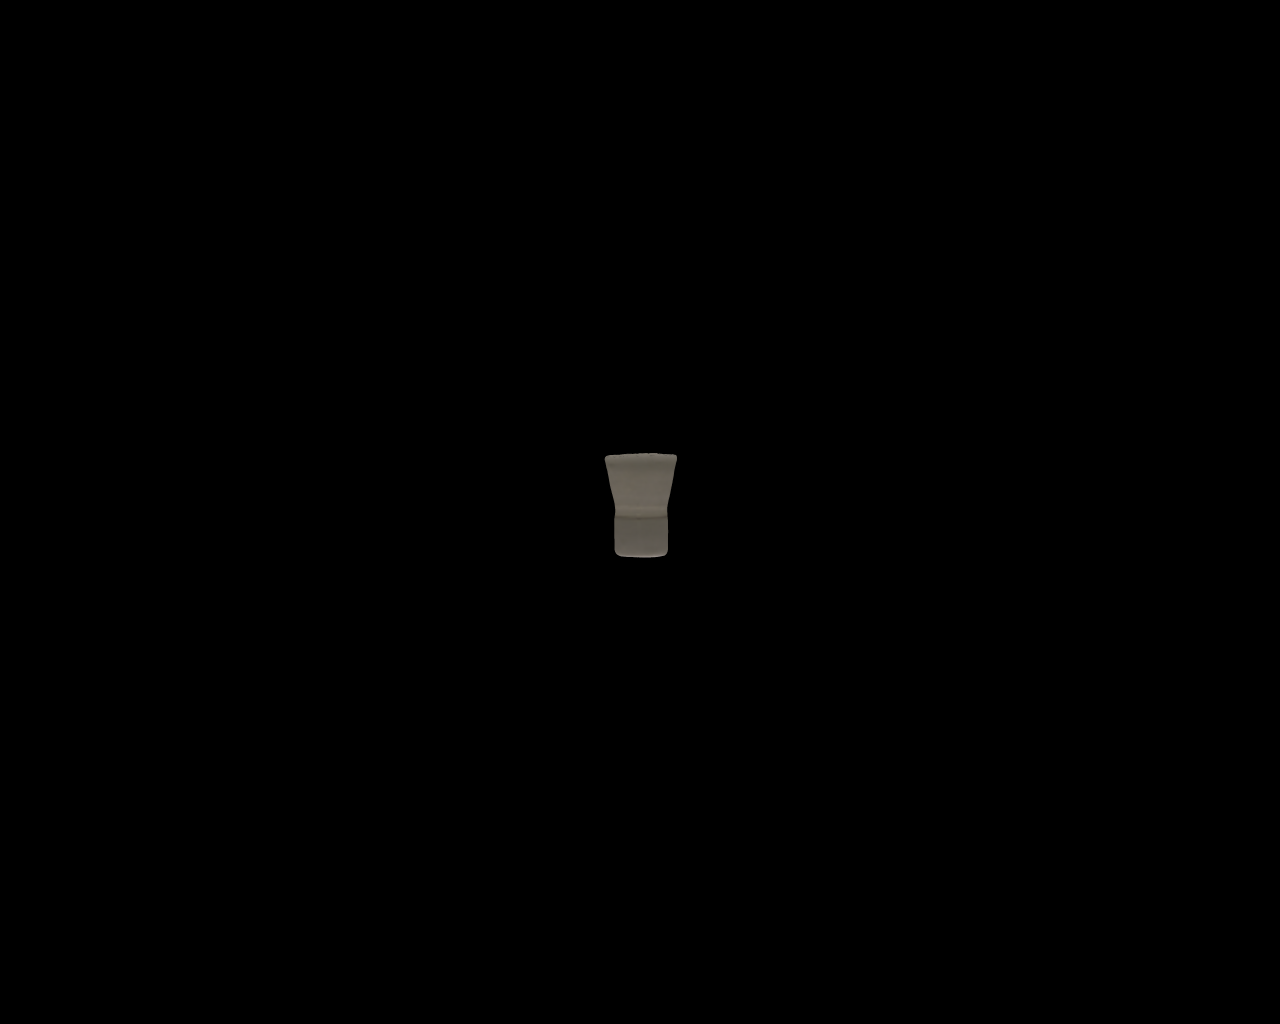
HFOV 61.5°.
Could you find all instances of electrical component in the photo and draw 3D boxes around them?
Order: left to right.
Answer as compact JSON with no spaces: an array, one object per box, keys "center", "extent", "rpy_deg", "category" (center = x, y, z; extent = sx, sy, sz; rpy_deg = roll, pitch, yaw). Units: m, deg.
[{"center":[0.001,-0.003,0.650],"extent":[0.044,0.065,0.044],"rpy_deg":[0,4,0],"category":"electrical component"}]
